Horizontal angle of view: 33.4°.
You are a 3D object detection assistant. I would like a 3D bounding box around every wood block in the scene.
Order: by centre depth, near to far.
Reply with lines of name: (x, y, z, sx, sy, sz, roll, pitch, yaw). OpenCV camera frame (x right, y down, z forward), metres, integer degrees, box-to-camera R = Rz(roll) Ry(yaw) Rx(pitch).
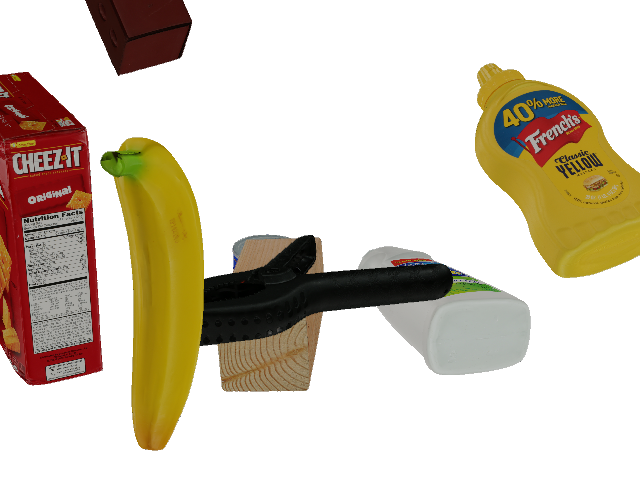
wood block: (-0.048, 0.074, 1.143, 0.091, 0.090, 0.206, -1, 20, 5)

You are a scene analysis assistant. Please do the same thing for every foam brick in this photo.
foam brick: (-0.133, -0.169, 0.763, 0.051, 0.078, 0.053, -20, -14, -22)

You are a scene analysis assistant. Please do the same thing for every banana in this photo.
banana: (-0.086, 0.020, 0.550, 0.037, 0.198, 0.069, 16, 41, 21)

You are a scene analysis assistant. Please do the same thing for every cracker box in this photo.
cracker box: (-0.242, -0.012, 0.879, 0.072, 0.214, 0.164, -12, 28, -27)

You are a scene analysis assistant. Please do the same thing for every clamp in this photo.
clamp: (-0.022, 0.038, 0.747, 0.165, 0.036, 0.209, 8, 19, 43)

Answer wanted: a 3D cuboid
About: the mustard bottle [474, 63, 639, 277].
mustard bottle: (0.172, -0.065, 0.804, 0.096, 0.192, 0.058, -20, -34, -14)

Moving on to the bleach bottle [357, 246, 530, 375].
bleach bottle: (0.093, 0.052, 1.007, 0.102, 0.068, 0.251, -3, 14, -21)

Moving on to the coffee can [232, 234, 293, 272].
coffee can: (-0.075, 0.075, 1.522, 0.103, 0.140, 0.103, 2, 22, -1)
